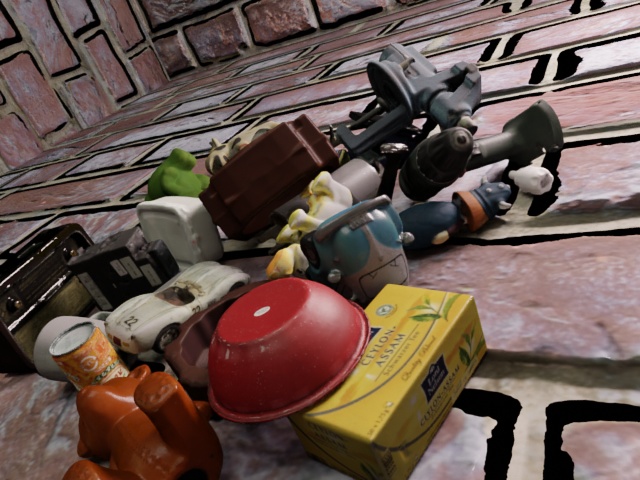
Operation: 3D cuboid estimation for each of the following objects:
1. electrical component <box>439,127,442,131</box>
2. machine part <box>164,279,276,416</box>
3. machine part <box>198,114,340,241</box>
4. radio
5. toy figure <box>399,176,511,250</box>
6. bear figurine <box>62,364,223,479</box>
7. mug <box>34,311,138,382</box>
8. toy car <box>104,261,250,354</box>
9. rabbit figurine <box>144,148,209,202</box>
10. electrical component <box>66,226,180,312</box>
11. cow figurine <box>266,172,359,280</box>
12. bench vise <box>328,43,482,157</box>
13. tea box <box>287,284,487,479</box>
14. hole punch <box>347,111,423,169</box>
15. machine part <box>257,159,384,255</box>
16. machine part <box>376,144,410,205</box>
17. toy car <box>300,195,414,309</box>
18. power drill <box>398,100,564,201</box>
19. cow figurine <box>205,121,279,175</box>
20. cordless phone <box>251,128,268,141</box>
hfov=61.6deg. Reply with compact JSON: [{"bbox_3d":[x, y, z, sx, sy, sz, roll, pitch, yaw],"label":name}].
[{"bbox_3d":[0.222,-0.228,0.929,0.048,0.119,0.075,-18,24,8],"label":"electrical component"},{"bbox_3d":[-0.081,0.113,0.593,0.179,0.056,0.179,-17,26,9],"label":"machine part"},{"bbox_3d":[-0.072,-0.089,0.809,0.201,0.087,0.201,-36,-4,2],"label":"machine part"},{"bbox_3d":[-0.427,0.080,0.826,0.073,0.131,0.230,-13,28,21],"label":"radio"},{"bbox_3d":[0.166,-0.033,0.677,0.154,0.064,0.057,-19,-11,-5],"label":"toy figure"},{"bbox_3d":[-0.177,0.167,0.487,0.196,0.131,0.120,19,61,44],"label":"bear figurine"},{"bbox_3d":[-0.284,0.135,0.687,0.107,0.080,0.109,4,29,19],"label":"mug"},{"bbox_3d":[-0.173,0.078,0.680,0.074,0.056,0.202,18,32,30],"label":"toy car"},{"bbox_3d":[-0.264,-0.081,1.030,0.159,0.121,0.170,-37,45,-20],"label":"rabbit figurine"},{"bbox_3d":[-0.282,0.048,0.797,0.134,0.114,0.058,-15,32,13],"label":"electrical component"},{"bbox_3d":[-0.003,-0.001,0.704,0.068,0.098,0.167,-36,25,61],"label":"cow figurine"},{"bbox_3d":[0.124,-0.200,0.841,0.241,0.128,0.224,-34,70,-2],"label":"bench vise"},{"bbox_3d":[0.062,0.117,0.465,0.098,0.068,0.169,4,37,42],"label":"tea box"},{"bbox_3d":[0.113,-0.178,0.977,0.116,0.092,0.142,2,19,-16],"label":"hole punch"},{"bbox_3d":[0.012,-0.051,0.804,0.243,0.079,0.079,-35,29,-26],"label":"machine part"},{"bbox_3d":[0.086,-0.063,0.714,0.039,0.138,0.084,13,32,7],"label":"machine part"},{"bbox_3d":[0.044,0.033,0.587,0.109,0.161,0.103,-25,66,-18],"label":"toy car"},{"bbox_3d":[0.211,-0.115,0.705,0.207,0.086,0.232,-25,-4,-15],"label":"power drill"},{"bbox_3d":[-0.174,-0.208,1.227,0.195,0.085,0.127,-32,34,-14],"label":"cow figurine"},{"bbox_3d":[-0.141,-0.146,1.092,0.184,0.088,0.147,-38,31,-21],"label":"cordless phone"}]
